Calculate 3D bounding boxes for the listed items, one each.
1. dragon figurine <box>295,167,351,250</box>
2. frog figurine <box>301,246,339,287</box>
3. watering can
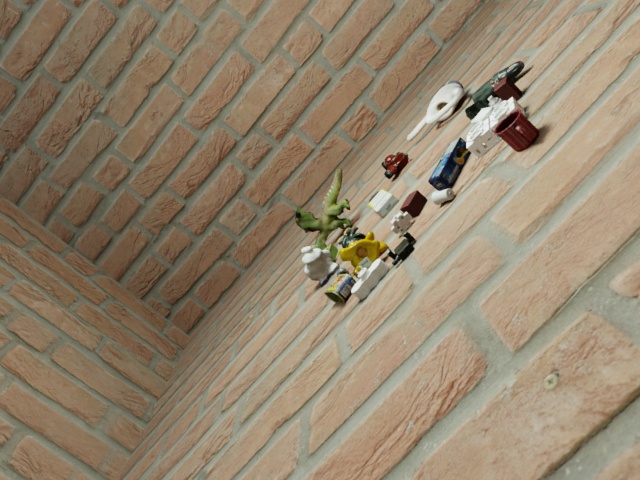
[{"bbox_3d":[0.007,-0.117,2.329,0.243,0.403,0.124,-13,23,-12],"label":"dragon figurine"},{"bbox_3d":[-0.017,0.088,2.076,0.135,0.159,0.125,-45,10,24],"label":"frog figurine"},{"bbox_3d":[0.530,-0.590,2.327,0.342,0.103,0.229,-35,17,53],"label":"watering can"}]
